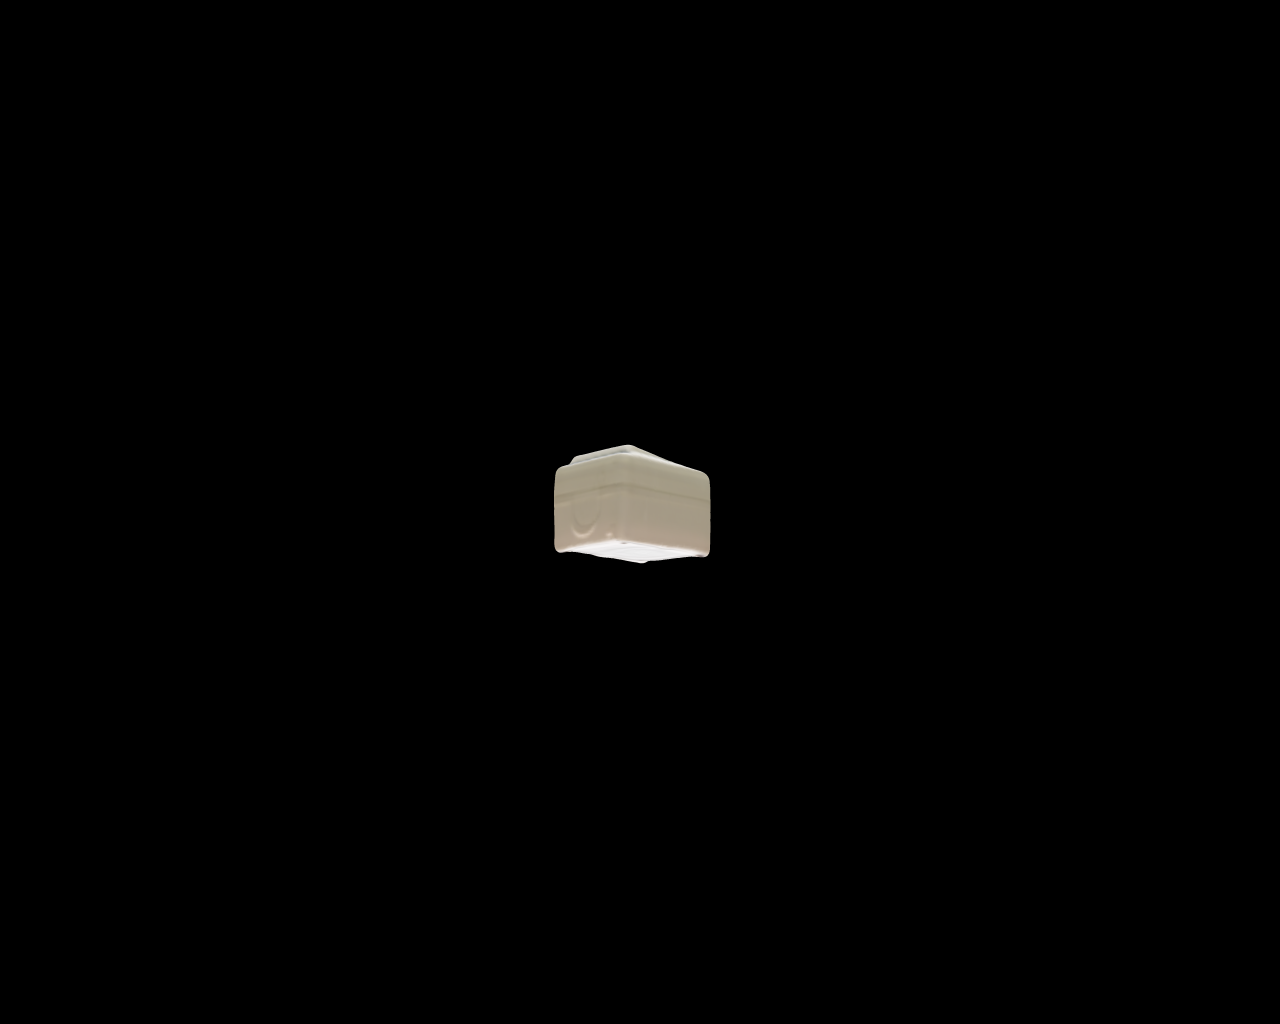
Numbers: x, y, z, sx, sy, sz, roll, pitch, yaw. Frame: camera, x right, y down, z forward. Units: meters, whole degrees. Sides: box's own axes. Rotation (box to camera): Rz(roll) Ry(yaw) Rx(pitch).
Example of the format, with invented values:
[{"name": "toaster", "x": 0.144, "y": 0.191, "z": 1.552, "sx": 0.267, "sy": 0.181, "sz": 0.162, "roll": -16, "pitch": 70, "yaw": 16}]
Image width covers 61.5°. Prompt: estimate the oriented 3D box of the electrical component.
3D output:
[{"name": "electrical component", "x": 0.001, "y": -0.003, "z": 0.650, "sx": 0.061, "sy": 0.061, "sz": 0.096, "roll": -10, "pitch": -14, "yaw": 42}]
